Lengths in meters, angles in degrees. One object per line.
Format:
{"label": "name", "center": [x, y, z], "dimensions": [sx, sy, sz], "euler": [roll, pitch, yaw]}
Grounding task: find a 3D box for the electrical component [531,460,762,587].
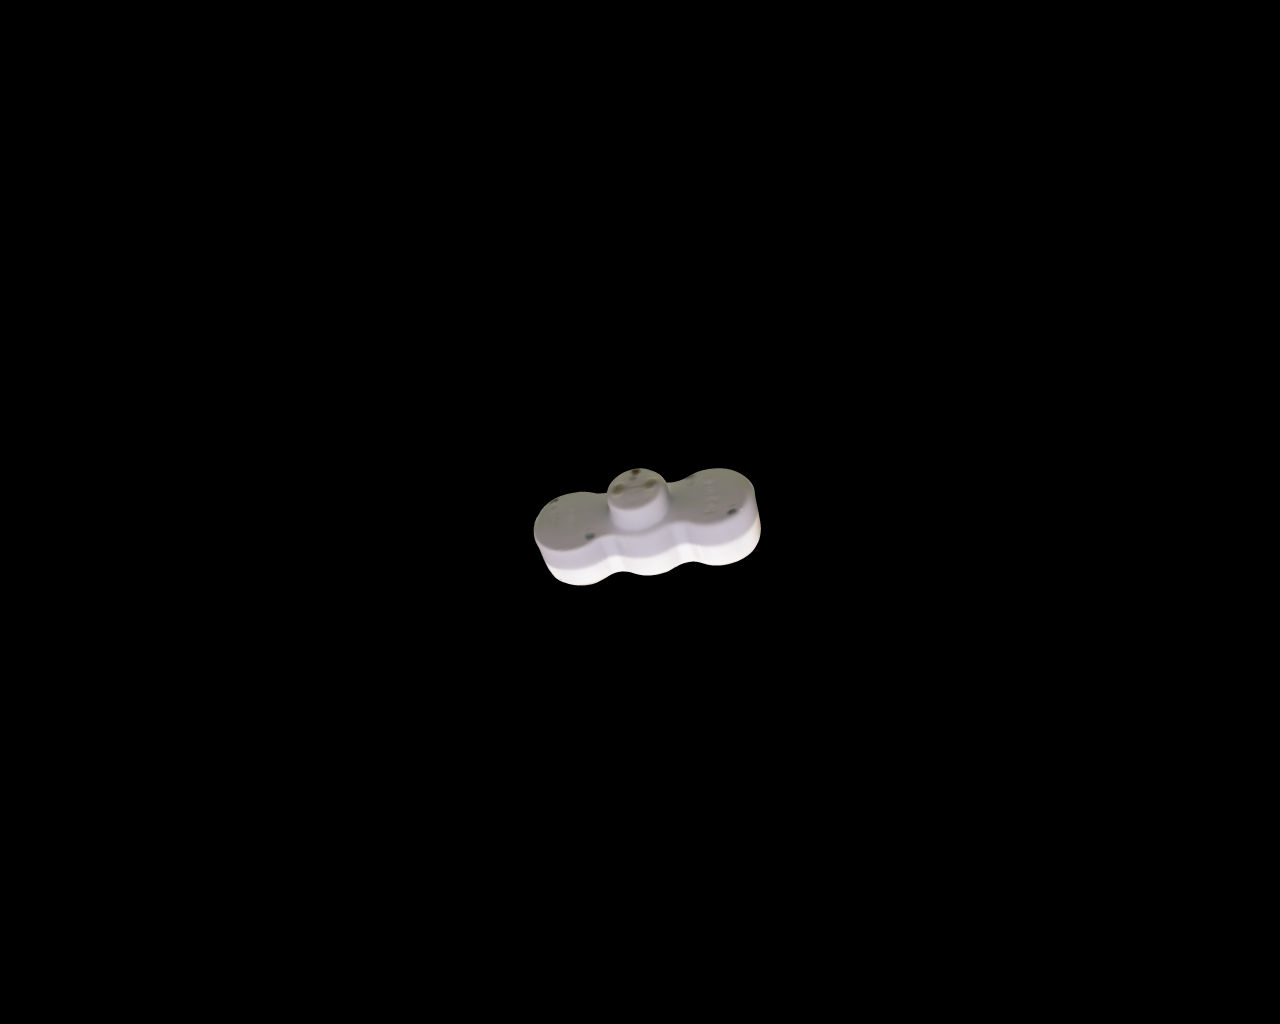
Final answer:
{"label": "electrical component", "center": [0.001, -0.003, 0.650], "dimensions": [0.138, 0.052, 0.073], "euler": [-9, -46, 9]}
